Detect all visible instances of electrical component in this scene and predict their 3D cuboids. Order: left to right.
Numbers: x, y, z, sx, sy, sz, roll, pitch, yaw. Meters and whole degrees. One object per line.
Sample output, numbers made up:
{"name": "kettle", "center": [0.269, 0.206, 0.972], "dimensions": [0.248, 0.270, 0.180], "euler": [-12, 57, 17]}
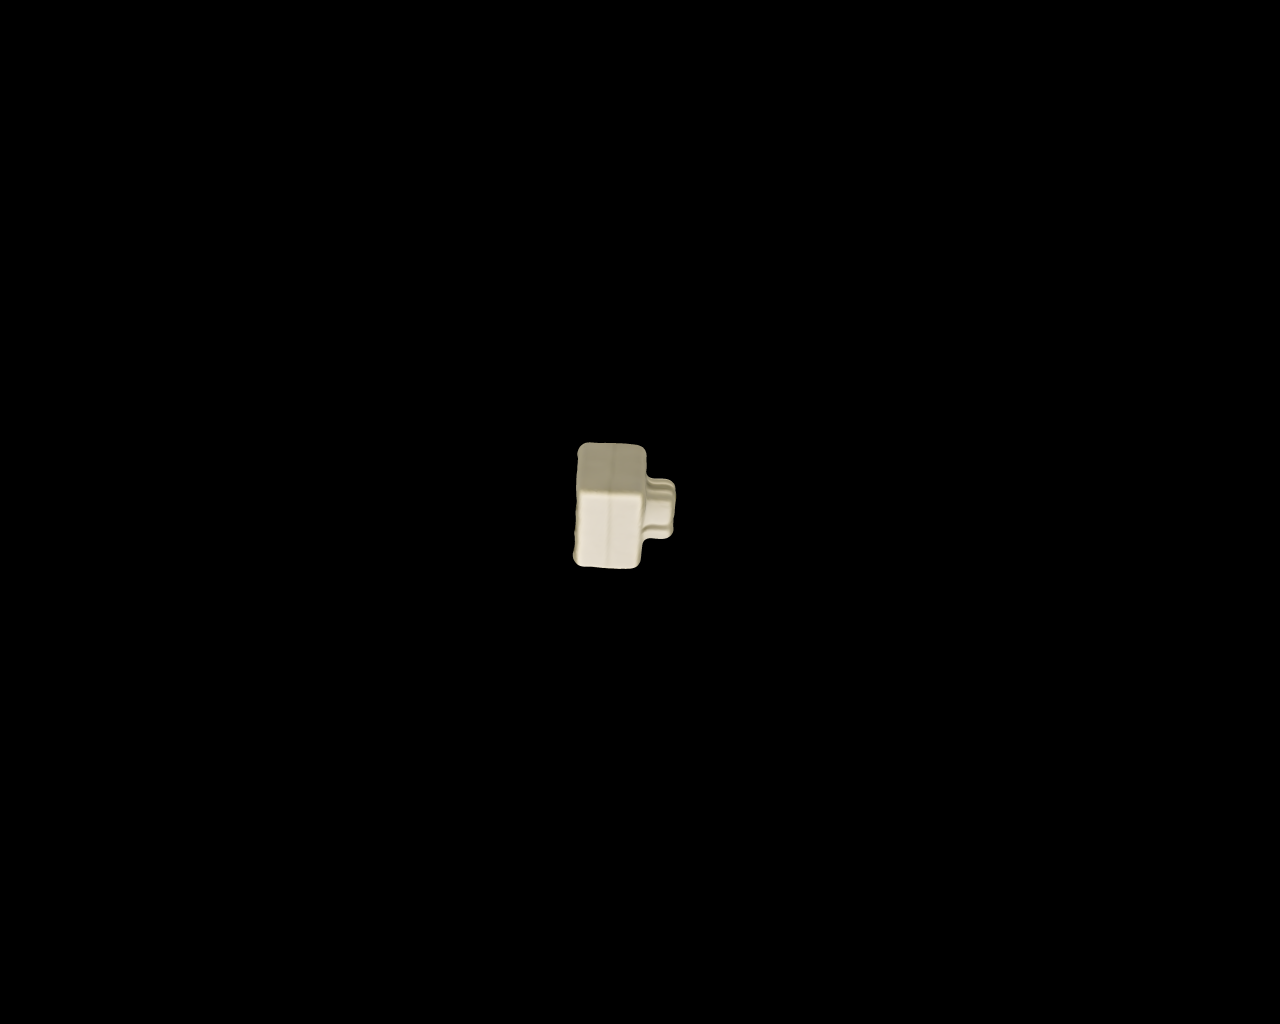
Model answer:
{"name": "electrical component", "center": [0.001, -0.003, 0.650], "dimensions": [0.077, 0.065, 0.047], "euler": [2, 43, -2]}
